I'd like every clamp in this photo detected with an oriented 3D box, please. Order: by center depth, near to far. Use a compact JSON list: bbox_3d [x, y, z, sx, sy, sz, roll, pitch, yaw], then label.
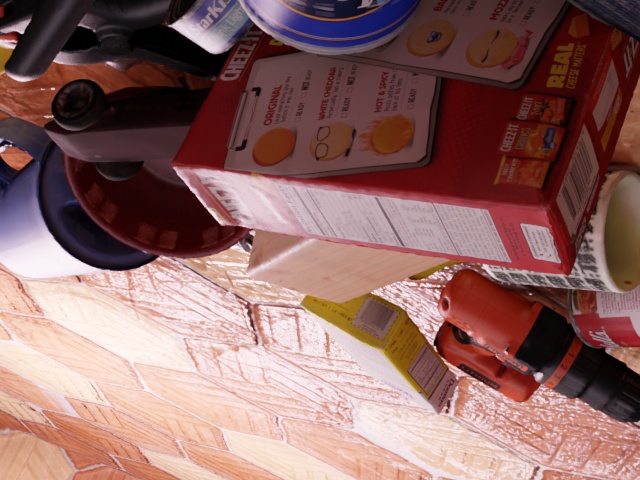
[{"bbox_3d":[-0.124,-0.175,0.607,0.210,0.036,0.164,2,110,28],"label":"clamp"},{"bbox_3d":[-0.128,-0.139,0.711,0.171,0.039,0.120,-1,152,3],"label":"clamp"}]

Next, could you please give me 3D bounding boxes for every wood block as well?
[{"bbox_3d":[0.033,-0.024,0.774,0.090,0.091,0.206,18,159,-21],"label":"wood block"}]

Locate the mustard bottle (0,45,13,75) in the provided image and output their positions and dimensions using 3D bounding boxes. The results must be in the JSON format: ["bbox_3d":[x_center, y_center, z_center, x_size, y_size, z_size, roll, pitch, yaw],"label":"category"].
[{"bbox_3d":[-0.260,-0.148,0.789,0.192,0.096,0.058,-6,142,49],"label":"mustard bottle"}]

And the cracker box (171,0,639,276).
[{"bbox_3d":[0.052,-0.076,0.574,0.214,0.164,0.072,8,150,31],"label":"cracker box"}]

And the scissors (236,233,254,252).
[{"bbox_3d":[-0.080,-0.014,0.929,0.096,0.016,0.202,50,168,-26],"label":"scissors"}]

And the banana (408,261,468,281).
[{"bbox_3d":[0.118,0.008,0.846,0.069,0.037,0.198,38,153,-29],"label":"banana"}]

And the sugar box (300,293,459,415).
[{"bbox_3d":[0.058,0.095,0.965,0.093,0.048,0.176,27,169,32],"label":"sugar box"}]

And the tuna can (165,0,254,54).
[{"bbox_3d":[-0.051,-0.150,0.609,0.033,0.086,0.086,32,155,-24],"label":"tuna can"}]

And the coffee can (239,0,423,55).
[{"bbox_3d":[0.010,-0.167,0.494,0.103,0.102,0.140,21,156,5],"label":"coffee can"}]

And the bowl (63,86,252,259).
[{"bbox_3d":[-0.117,-0.063,0.846,0.162,0.055,0.162,6,129,7],"label":"bowl"}]

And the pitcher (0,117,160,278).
[{"bbox_3d":[-0.236,-0.034,0.983,0.144,0.149,0.243,-15,-179,-32],"label":"pitcher"}]

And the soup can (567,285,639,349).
[{"bbox_3d":[0.241,0.044,0.770,0.068,0.068,0.102,37,153,-29],"label":"soup can"}]

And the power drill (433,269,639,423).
[{"bbox_3d":[0.174,0.096,0.894,0.184,0.057,0.188,33,169,4],"label":"power drill"}]

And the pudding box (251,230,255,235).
[{"bbox_3d":[-0.006,0.001,0.944,0.114,0.039,0.090,16,155,17],"label":"pudding box"}]
